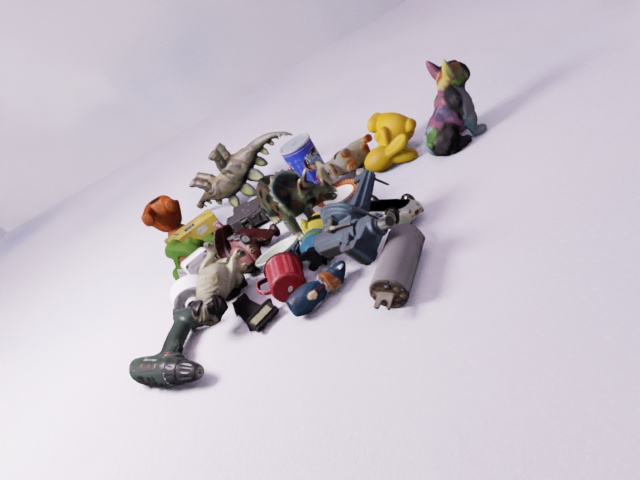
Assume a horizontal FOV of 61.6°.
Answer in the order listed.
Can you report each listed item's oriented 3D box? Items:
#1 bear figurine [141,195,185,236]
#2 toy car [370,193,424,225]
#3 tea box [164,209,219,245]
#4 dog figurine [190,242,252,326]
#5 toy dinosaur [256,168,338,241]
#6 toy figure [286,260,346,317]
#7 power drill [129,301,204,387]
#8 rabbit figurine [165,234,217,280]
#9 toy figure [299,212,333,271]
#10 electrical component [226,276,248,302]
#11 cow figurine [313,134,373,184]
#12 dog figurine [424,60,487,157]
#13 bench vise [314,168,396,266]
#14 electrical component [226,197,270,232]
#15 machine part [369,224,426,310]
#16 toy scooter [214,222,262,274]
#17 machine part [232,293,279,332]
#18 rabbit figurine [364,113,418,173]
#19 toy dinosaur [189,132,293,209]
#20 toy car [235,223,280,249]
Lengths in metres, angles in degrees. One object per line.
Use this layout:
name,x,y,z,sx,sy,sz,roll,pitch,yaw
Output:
bear figurine,-0.462,-0.039,1.677,0.120,0.195,0.132,-31,26,-8
toy car,0.150,-0.066,1.253,0.073,0.056,0.202,-42,26,-29
tea box,-0.376,-0.005,1.641,0.170,0.098,0.068,-36,29,-11
dog figurine,-0.244,0.124,1.260,0.121,0.172,0.190,7,63,11
toy dinosaur,-0.108,-0.120,1.456,0.131,0.192,0.405,-40,30,-18
toy figure,-0.001,0.101,1.136,0.154,0.057,0.064,-36,34,-18
power drill,-0.312,0.241,1.213,0.232,0.085,0.207,-17,39,31
rabbit figurine,-0.334,0.026,1.536,0.159,0.121,0.170,-12,19,27
toy figure,-0.001,-0.001,1.277,0.089,0.082,0.180,-12,27,12
electrical component,-0.227,0.125,1.359,0.094,0.021,0.063,-35,28,-4
cow figurine,0.064,-0.223,1.551,0.195,0.085,0.127,-37,9,-28
dog figurine,0.317,-0.345,1.363,0.191,0.219,0.109,-37,25,-10
bench vise,0.080,-0.061,1.140,0.223,0.129,0.240,-35,33,57
electrical component,-0.220,-0.069,1.629,0.134,0.058,0.115,-28,26,8
machine part,0.153,0.047,1.046,0.079,0.079,0.243,-12,32,33
toy scooter,-0.224,0.016,1.406,0.075,0.135,0.184,-28,20,-38
machine part,-0.149,0.161,1.210,0.139,0.039,0.084,14,60,51
rabbit figurine,0.195,-0.255,1.485,0.163,0.121,0.173,18,69,44
toy dinosaur,-0.275,-0.227,1.754,0.471,0.198,0.105,-42,21,38
toy car,-0.183,-0.005,1.493,0.089,0.053,0.202,-36,22,-30
